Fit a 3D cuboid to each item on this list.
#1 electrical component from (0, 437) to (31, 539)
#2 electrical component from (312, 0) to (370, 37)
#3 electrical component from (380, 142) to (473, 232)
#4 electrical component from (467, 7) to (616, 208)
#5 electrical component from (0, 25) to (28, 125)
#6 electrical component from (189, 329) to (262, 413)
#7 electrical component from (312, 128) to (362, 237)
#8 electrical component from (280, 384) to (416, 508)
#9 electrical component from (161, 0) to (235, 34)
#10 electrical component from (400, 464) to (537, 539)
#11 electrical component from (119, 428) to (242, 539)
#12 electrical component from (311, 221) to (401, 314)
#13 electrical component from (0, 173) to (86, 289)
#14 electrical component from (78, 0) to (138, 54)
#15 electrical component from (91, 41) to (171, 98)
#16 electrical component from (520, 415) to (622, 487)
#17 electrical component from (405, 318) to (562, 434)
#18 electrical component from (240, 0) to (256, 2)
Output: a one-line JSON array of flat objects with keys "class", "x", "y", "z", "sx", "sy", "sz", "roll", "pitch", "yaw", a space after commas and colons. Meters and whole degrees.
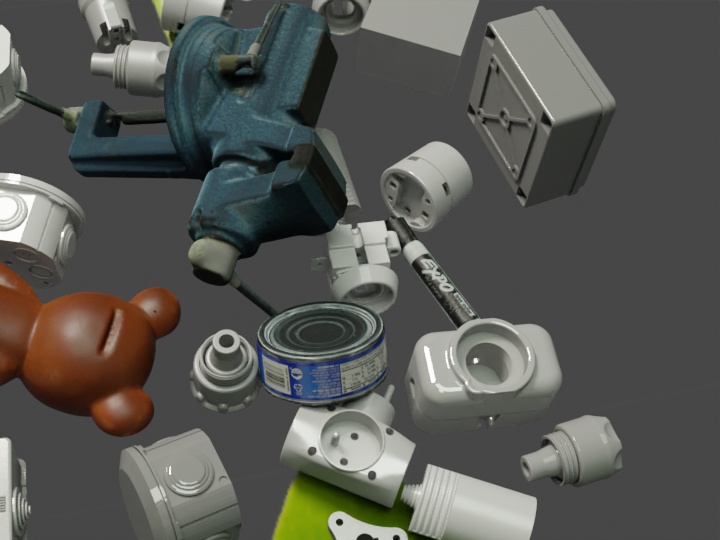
[{"class": "electrical component", "x": -0.244, "y": 0.149, "z": 0.631, "sx": 0.100, "sy": 0.048, "sz": 0.099, "roll": -5, "pitch": 59, "yaw": -11}, {"class": "electrical component", "x": -0.017, "y": -0.231, "z": 0.910, "sx": 0.066, "sy": 0.048, "sz": 0.055, "roll": 2, "pitch": 50, "yaw": -6}, {"class": "electrical component", "x": 0.051, "y": -0.064, "z": 0.805, "sx": 0.055, "sy": 0.055, "sz": 0.047, "roll": 41, "pitch": 57, "yaw": 18}, {"class": "electrical component", "x": 0.135, "y": -0.123, "z": 0.822, "sx": 0.056, "sy": 0.108, "sz": 0.108, "roll": -18, "pitch": 61, "yaw": -15}, {"class": "electrical component", "x": -0.296, "y": -0.149, "z": 0.815, "sx": 0.080, "sy": 0.051, "sz": 0.080, "roll": 4, "pitch": 57, "yaw": -5}, {"class": "electrical component", "x": -0.087, "y": 0.061, "z": 0.700, "sx": 0.048, "sy": 0.062, "sz": 0.048, "roll": 3, "pitch": 57, "yaw": -5}, {"class": "electrical component", "x": -0.027, "y": -0.060, "z": 0.799, "sx": 0.043, "sy": 0.043, "sz": 0.081, "roll": -11, "pitch": 60, "yaw": -14}, {"class": "electrical component", "x": -0.001, "y": 0.103, "z": 0.696, "sx": 0.077, "sy": 0.044, "sz": 0.079, "roll": 21, "pitch": 57, "yaw": 6}, {"class": "electrical component", "x": -0.131, "y": -0.216, "z": 0.879, "sx": 0.047, "sy": 0.055, "sz": 0.055, "roll": 17, "pitch": 57, "yaw": -1}, {"class": "electrical component", "x": 0.065, "y": 0.151, "z": 0.674, "sx": 0.081, "sy": 0.043, "sz": 0.043, "roll": 17, "pitch": 57, "yaw": 3}, {"class": "electrical component", "x": -0.108, "y": 0.137, "z": 0.639, "sx": 0.051, "sy": 0.080, "sz": 0.080, "roll": -19, "pitch": 62, "yaw": -24}, {"class": "electrical component", "x": 0.000, "y": 0.000, "z": 0.763, "sx": 0.066, "sy": 0.048, "sz": 0.055, "roll": -6, "pitch": 52, "yaw": -10}, {"class": "electrical component", "x": -0.231, "y": -0.026, "z": 0.728, "sx": 0.080, "sy": 0.080, "sz": 0.051, "roll": 10, "pitch": 62, "yaw": -1}, {"class": "electrical component", "x": -0.203, "y": -0.203, "z": 0.870, "sx": 0.040, "sy": 0.040, "sz": 0.046, "roll": -16, "pitch": 67, "yaw": -17}, {"class": "electrical component", "x": -0.178, "y": -0.158, "z": 0.842, "sx": 0.062, "sy": 0.043, "sz": 0.043, "roll": 5, "pitch": 57, "yaw": -3}, {"class": "electrical component", "x": 0.136, "y": 0.121, "z": 0.703, "sx": 0.062, "sy": 0.043, "sz": 0.043, "roll": -14, "pitch": 60, "yaw": -14}, {"class": "electrical component", "x": 0.083, "y": 0.071, "z": 0.719, "sx": 0.095, "sy": 0.059, "sz": 0.053, "roll": -4, "pitch": 58, "yaw": -10}, {"class": "electrical component", "x": -0.089, "y": -0.261, "z": 0.919, "sx": 0.066, "sy": 0.048, "sz": 0.055, "roll": 27, "pitch": 50, "yaw": 10}]
